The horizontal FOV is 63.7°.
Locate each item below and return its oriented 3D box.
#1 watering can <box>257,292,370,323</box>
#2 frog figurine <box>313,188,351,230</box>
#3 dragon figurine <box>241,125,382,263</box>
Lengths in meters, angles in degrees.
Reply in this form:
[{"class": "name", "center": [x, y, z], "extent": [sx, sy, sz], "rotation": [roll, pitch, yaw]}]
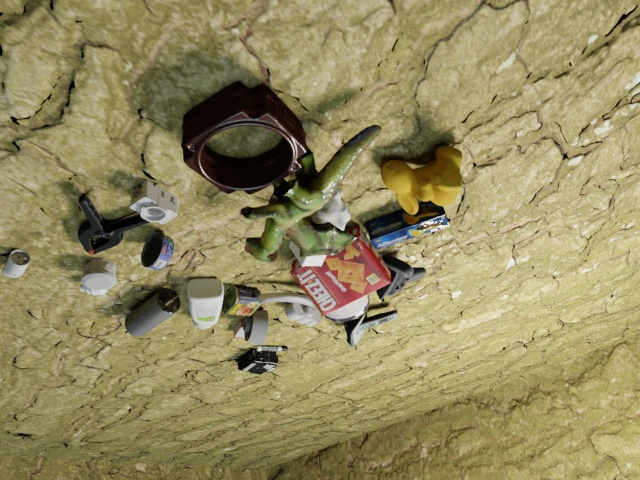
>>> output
[{"class": "watering can", "center": [0.011, 0.164, 1.511], "extent": [0.347, 0.106, 0.220], "rotation": [-15, 143, 11]}, {"class": "frog figurine", "center": [0.004, -0.061, 1.205], "extent": [0.137, 0.124, 0.157], "rotation": [-2, 109, 2]}, {"class": "dragon figurine", "center": [-0.008, -0.064, 1.094], "extent": [0.407, 0.125, 0.238], "rotation": [-24, 129, 18]}]
